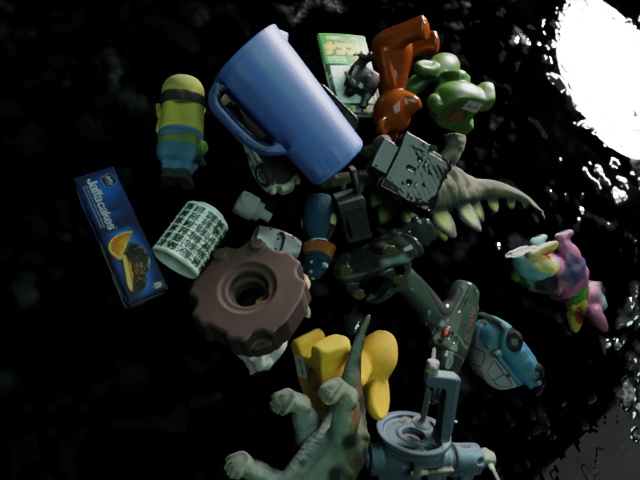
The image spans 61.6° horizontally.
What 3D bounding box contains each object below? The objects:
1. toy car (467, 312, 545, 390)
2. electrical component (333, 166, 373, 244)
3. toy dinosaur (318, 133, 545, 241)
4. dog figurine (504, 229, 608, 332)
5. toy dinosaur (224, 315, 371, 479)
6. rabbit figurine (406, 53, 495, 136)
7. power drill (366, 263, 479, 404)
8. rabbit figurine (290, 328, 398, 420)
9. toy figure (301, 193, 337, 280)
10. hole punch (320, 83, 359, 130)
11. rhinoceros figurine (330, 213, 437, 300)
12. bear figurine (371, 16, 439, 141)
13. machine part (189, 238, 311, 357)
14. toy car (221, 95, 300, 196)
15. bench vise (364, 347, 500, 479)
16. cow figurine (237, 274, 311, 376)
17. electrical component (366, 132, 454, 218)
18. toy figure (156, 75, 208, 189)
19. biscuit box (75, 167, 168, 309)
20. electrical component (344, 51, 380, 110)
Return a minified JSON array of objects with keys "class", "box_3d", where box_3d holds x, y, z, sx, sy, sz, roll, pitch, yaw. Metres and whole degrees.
[{"class":"toy car","box_3d":[0.327,0.218,0.989,0.103,0.109,0.161,-38,105,-5]},{"class":"electrical component","box_3d":[0.051,-0.061,0.916,0.048,0.075,0.119,-17,114,-1]},{"class":"toy dinosaur","box_3d":[0.227,-0.097,1.028,0.471,0.105,0.198,-3,84,-15]},{"class":"dog figurine","box_3d":[0.485,0.098,1.080,0.191,0.108,0.219,-26,89,-28]},{"class":"toy dinosaur","box_3d":[-0.008,0.312,0.744,0.405,0.131,0.192,-46,126,-13]},{"class":"rabbit figurine","box_3d":[0.253,-0.314,1.109,0.159,0.121,0.170,2,56,-15]},{"class":"power drill","box_3d":[0.185,0.141,0.953,0.207,0.086,0.232,37,63,-6]},{"class":"rabbit figurine","box_3d":[0.060,0.207,0.860,0.173,0.122,0.162,-16,86,-33]},{"class":"toy figure","box_3d":[-0.001,-0.003,0.921,0.058,0.064,0.154,13,69,-31]},{"class":"hole punch","box_3d":[-0.005,-0.206,0.975,0.142,0.092,0.116,44,94,-10]},{"class":"rhinoceros figurine","box_3d":[0.110,0.025,0.916,0.190,0.112,0.073,-28,110,7]},{"class":"bear figurine","box_3d":[0.156,-0.291,0.997,0.120,0.132,0.195,4,80,-63]},{"class":"machine part","box_3d":[-0.103,0.082,0.794,0.179,0.056,0.179,-2,54,3]},{"class":"toy car","box_3d":[-0.103,-0.169,0.930,0.073,0.056,0.201,-27,89,-34]},{"class":"bench vise","box_3d":[0.187,0.304,0.858,0.224,0.129,0.240,6,103,3]},{"class":"cow figurine","box_3d":[-0.065,0.132,0.847,0.068,0.098,0.167,22,57,28]},{"class":"electrical component","box_3d":[0.149,-0.115,0.928,0.134,0.058,0.115,27,76,-9]},{"class":"toy figure","box_3d":[-0.220,-0.176,0.861,0.082,0.089,0.180,11,69,-29]},{"class":"biscuit box","box_3d":[-0.296,-0.003,0.796,0.063,0.059,0.202,-24,86,-27]},{"class":"electrical component","box_3d":[0.081,-0.313,1.036,0.078,0.045,0.102,33,64,-13]}]
